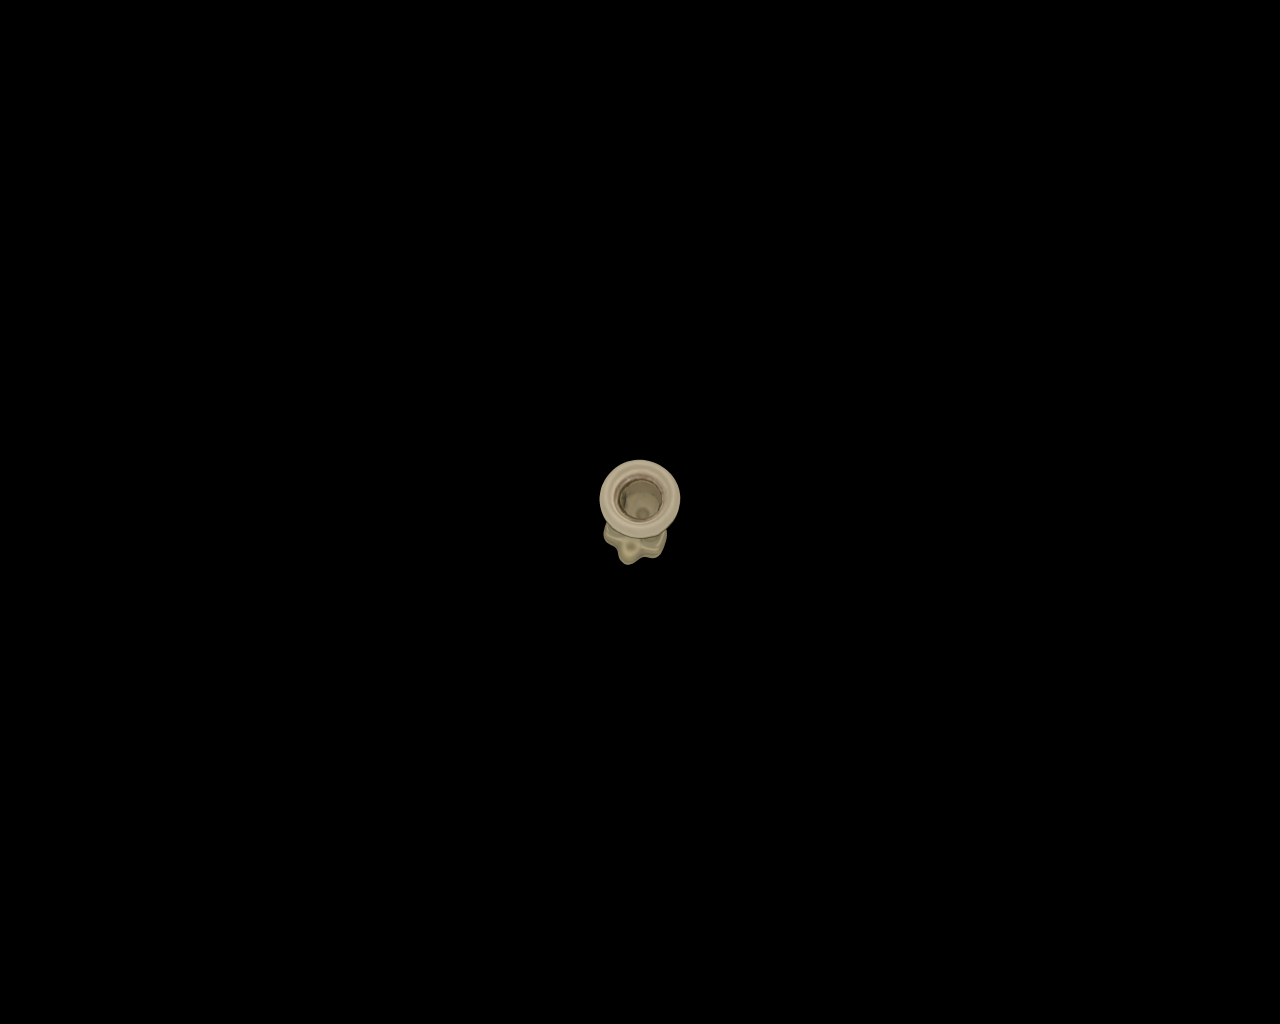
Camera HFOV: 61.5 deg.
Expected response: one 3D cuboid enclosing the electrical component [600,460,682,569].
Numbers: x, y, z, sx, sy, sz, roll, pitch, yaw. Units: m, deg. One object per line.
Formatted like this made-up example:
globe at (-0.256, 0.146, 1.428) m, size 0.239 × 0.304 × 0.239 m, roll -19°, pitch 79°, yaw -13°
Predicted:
electrical component at (0.001, -0.003, 0.650) m, size 0.048 × 0.066 × 0.055 m, roll 17°, pitch -15°, yaw 5°
